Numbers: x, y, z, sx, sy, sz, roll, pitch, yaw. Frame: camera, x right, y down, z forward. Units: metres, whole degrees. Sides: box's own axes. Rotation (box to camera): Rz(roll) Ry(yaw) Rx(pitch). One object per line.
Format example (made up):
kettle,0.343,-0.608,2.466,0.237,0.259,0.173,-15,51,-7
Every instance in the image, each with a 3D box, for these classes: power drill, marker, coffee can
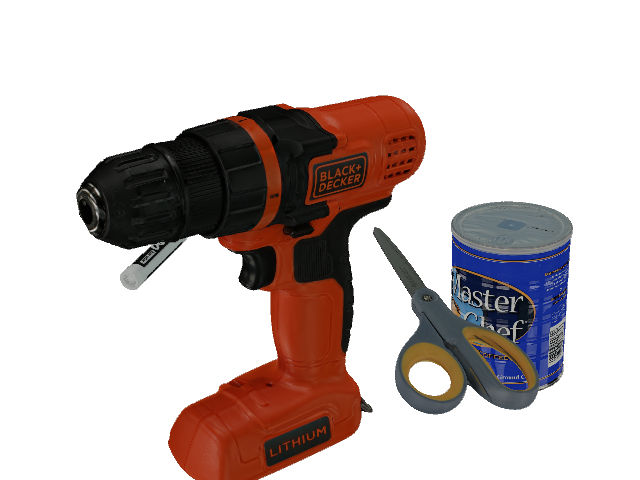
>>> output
power drill,-0.032,0.027,0.516,0.184,0.188,0.057,-16,35,-36
marker,-0.141,0.007,0.961,0.020,0.020,0.121,0,28,26
coffee can,0.166,0.049,0.939,0.103,0.140,0.103,-2,24,1

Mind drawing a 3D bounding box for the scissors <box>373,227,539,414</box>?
scissors,0.059,0.052,0.707,0.096,0.016,0.202,-18,39,-29
